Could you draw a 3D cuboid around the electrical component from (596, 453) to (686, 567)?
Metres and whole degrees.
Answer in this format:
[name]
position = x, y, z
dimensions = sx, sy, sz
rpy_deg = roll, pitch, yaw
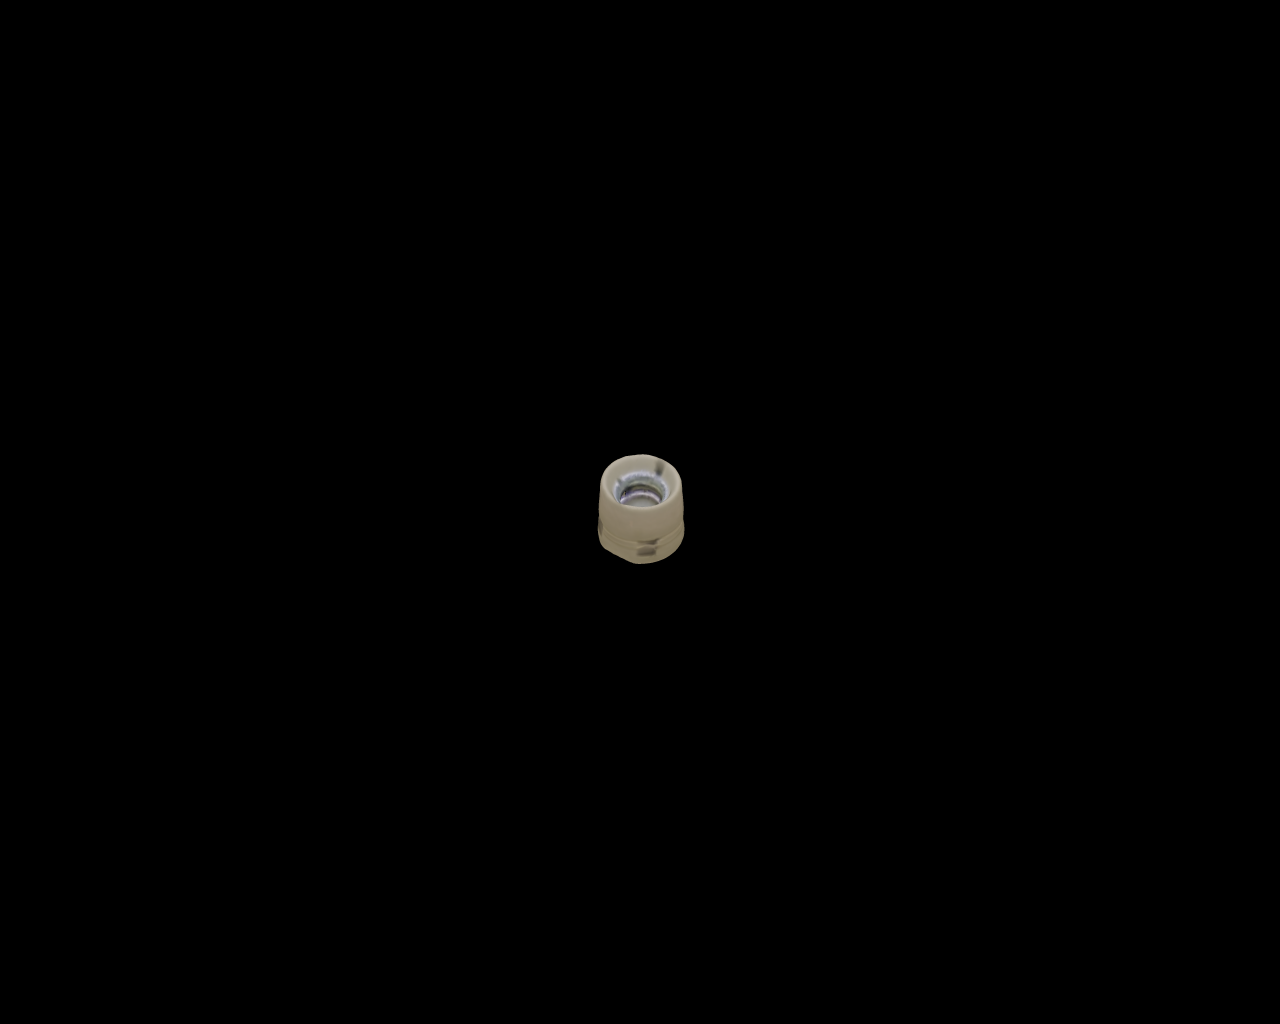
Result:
[electrical component]
position = 0.001, -0.003, 0.650
dimensions = 0.055, 0.055, 0.047
rpy_deg = 0, -43, 0
